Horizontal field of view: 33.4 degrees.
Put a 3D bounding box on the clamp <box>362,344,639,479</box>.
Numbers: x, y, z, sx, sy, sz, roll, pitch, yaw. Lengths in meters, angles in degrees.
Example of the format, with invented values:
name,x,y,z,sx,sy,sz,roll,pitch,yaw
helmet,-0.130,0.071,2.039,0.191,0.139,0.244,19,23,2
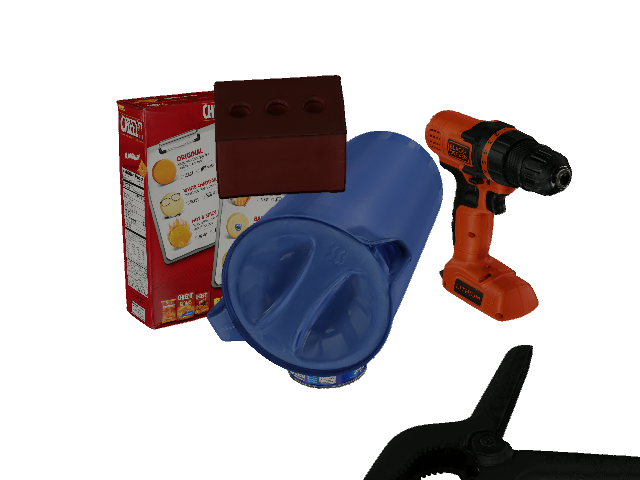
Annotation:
name,x,y,z,sx,sy,sz,roll,pitch,yaw
clamp,0.106,0.137,0.694,0.209,0.036,0.165,-14,31,-19

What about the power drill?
name,x,y,z,sx,sy,sz,roll,pitch,yaw
power drill,0.170,-0.022,1.021,0.057,0.188,0.185,-16,27,-25

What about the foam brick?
name,x,y,z,sx,sy,sz,roll,pitch,yaw
foam brick,-0.025,-0.062,0.640,0.078,0.053,0.051,-4,-39,-2

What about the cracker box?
name,x,y,z,sx,sy,sz,roll,pitch,yaw
cracker box,-0.110,-0.036,1.042,0.163,0.214,0.072,-11,20,-34

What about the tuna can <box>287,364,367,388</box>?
name,x,y,z,sx,sy,sz,roll,pitch,yaw
tuna can,0.006,0.120,1.134,0.086,0.034,0.086,-3,27,1

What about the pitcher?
name,x,y,z,sx,sy,sz,roll,pitch,yaw
pitcher,0.015,0.000,0.880,0.149,0.145,0.242,19,29,11
